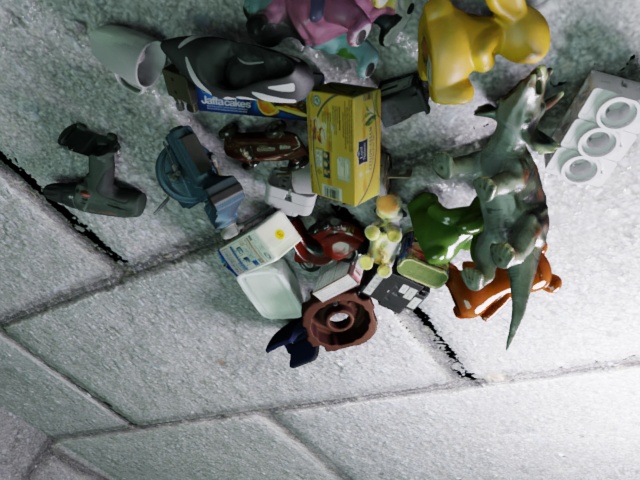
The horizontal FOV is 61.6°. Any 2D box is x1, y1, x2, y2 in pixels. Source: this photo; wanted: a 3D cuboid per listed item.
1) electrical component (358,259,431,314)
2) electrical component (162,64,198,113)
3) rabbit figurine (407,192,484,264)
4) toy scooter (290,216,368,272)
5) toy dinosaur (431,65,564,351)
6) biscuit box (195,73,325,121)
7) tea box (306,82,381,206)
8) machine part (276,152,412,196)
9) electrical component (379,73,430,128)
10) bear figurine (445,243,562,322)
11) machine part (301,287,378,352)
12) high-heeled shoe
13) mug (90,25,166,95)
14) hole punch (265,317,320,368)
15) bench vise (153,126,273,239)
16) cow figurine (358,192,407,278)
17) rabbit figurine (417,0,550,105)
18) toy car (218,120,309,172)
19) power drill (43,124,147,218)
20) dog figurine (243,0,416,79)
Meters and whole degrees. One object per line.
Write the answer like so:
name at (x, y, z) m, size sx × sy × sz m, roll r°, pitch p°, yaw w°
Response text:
electrical component at (0.161, 0.093, 1.129) m, size 0.134 × 0.058 × 0.115 m, roll 25°, pitch 138°, yaw -7°
electrical component at (-0.224, -0.265, 0.918) m, size 0.078 × 0.045 × 0.102 m, roll 23°, pitch 140°, yaw 33°
rabbit figurine at (0.249, -0.036, 0.924) m, size 0.170 × 0.159 × 0.121 m, roll -29°, pitch 110°, yaw 20°
toy scooter at (-0.002, -0.003, 1.079) m, size 0.184 × 0.075 × 0.135 m, roll -20°, pitch 123°, yaw 39°
toy dinosaur at (0.289, -0.051, 0.806) m, size 0.131 × 0.192 × 0.404 m, roll 20°, pitch 131°, yaw 55°
biscuit box at (-0.096, -0.238, 0.868) m, size 0.203 × 0.059 × 0.062 m, roll 6°, pitch 129°, yaw 4°
tea box at (0.037, -0.149, 0.827) m, size 0.098 × 0.068 × 0.169 m, roll 22°, pitch 126°, yaw 36°
machine part at (0.039, -0.117, 0.947) m, size 0.243 × 0.079 × 0.079 m, roll 4°, pitch 134°, yaw 16°
electrical component at (0.110, -0.213, 0.831) m, size 0.119 × 0.075 × 0.047 m, roll -16°, pitch 126°, yaw 26°
bear figurine at (0.342, 0.074, 1.028) m, size 0.196 × 0.132 × 0.120 m, roll -25°, pitch 89°, yaw 2°
machine part at (0.042, 0.171, 1.208) m, size 0.179 × 0.056 × 0.179 m, roll -4°, pitch 124°, yaw -6°
high-heeled shoe at (-0.127, -0.248, 0.756) m, size 0.249 × 0.145 × 0.086 m, roll 17°, pitch 94°, yaw 1°
mug at (-0.322, -0.303, 0.893) m, size 0.107 × 0.081 × 0.109 m, roll 29°, pitch 142°, yaw 7°
hole punch at (-0.061, 0.233, 1.298) m, size 0.092 × 0.116 × 0.142 m, roll 32°, pitch 137°, yaw -23°
bench vise at (-0.231, -0.097, 1.020) m, size 0.223 × 0.129 × 0.241 m, roll 52°, pitch 151°, yaw -14°
cow figurine at (0.128, -0.022, 1.012) m, size 0.068 × 0.098 × 0.167 m, roll 18°, pitch 120°, yaw 13°
rabbit figurine at (0.223, -0.278, 0.723) m, size 0.173 × 0.122 × 0.162 m, roll -4°, pitch 124°, yaw 3°
toy car at (-0.101, -0.158, 0.928) m, size 0.202 × 0.053 × 0.089 m, roll 12°, pitch 143°, yaw 46°
power drill at (-0.480, -0.132, 1.109) m, size 0.232 × 0.086 × 0.207 m, roll 16°, pitch 132°, yaw 1°
dog figurine at (0.000, -0.331, 0.732) m, size 0.219 × 0.191 × 0.108 m, roll 34°, pitch 179°, yaw 19°
